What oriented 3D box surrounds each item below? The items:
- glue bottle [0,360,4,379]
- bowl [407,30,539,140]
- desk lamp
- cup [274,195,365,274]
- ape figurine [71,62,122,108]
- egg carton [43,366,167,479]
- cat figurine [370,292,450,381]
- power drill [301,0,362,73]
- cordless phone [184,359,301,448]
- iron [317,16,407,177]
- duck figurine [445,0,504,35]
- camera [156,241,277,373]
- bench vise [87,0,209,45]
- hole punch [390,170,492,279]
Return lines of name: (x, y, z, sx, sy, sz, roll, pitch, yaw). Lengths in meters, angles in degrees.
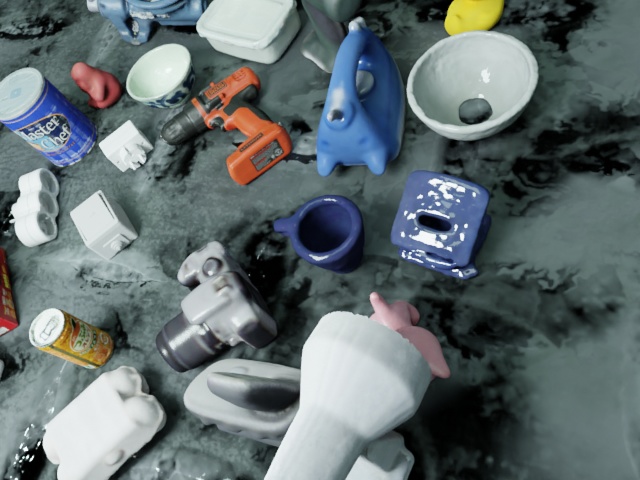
glue bottle: (-0.512, 0.176, 0.770, 0.037, 0.173, 0.078, -1, 63, 19)
bowl: (0.204, -0.193, 0.765, 0.167, 0.075, 0.167, -8, 61, 16)
desk lamp: (0.027, 0.194, 0.545, 0.117, 0.214, 0.203, 17, 70, 26)
cup: (0.007, 0.003, 0.722, 0.117, 0.095, 0.092, 5, 66, 22)
ape figurine: (-0.404, -0.278, 1.017, 0.076, 0.092, 0.077, -30, 58, 3)
egg carton: (-0.267, 0.237, 0.713, 0.150, 0.070, 0.107, -44, 58, -6)
cat figurine: (0.090, 0.111, 0.622, 0.067, 0.118, 0.127, -31, 58, 2)
power drill: (-0.016, -0.360, 0.851, 0.075, 0.209, 0.229, -43, 58, -5)
cordless phone: (-0.092, 0.160, 0.622, 0.147, 0.185, 0.094, 3, 65, 21)
iron: (0.051, -0.220, 0.794, 0.118, 0.142, 0.258, 0, 64, 20)
duck figurine: (0.223, -0.355, 0.836, 0.077, 0.086, 0.104, 38, 81, 31)
camera: (-0.148, 0.090, 0.728, 0.137, 0.101, 0.143, -36, 58, -1)
bench vise: (-0.330, -0.446, 1.002, 0.207, 0.220, 0.121, -23, 58, 7)
hole punch: (0.145, -0.018, 0.685, 0.108, 0.091, 0.101, 18, 71, 27)
